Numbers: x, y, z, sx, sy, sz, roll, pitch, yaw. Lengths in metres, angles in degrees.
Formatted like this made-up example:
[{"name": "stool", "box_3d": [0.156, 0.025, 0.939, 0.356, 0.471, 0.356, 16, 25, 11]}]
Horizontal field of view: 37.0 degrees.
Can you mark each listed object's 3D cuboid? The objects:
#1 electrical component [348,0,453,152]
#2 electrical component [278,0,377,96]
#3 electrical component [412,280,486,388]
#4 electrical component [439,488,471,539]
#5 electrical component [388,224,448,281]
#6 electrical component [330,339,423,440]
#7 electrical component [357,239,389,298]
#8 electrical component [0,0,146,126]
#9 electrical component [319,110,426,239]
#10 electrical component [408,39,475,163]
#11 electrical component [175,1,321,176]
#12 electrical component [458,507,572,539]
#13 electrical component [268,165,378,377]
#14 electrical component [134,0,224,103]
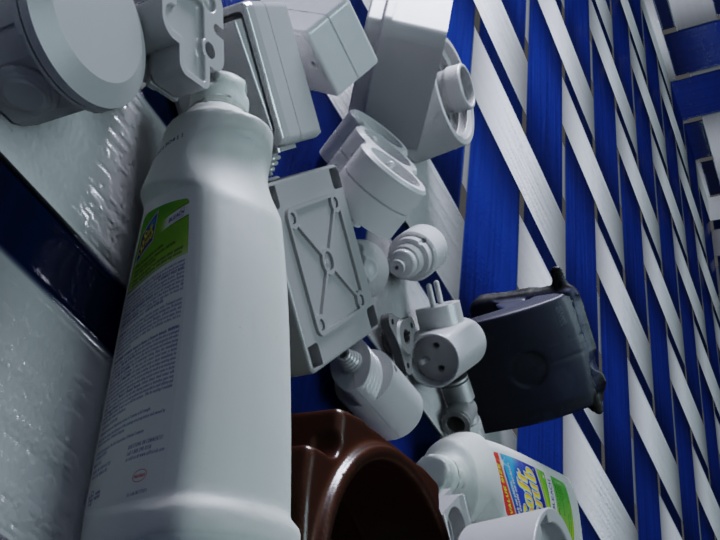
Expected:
[{"name": "electrical component", "box_3d": [0.029, -0.154, 0.802, 0.113, 0.057, 0.078, 103, -1, -47]}, {"name": "electrical component", "box_3d": [-0.048, -0.132, 0.671, 0.076, 0.083, 0.047, -43, 127, -19]}, {"name": "electrical component", "box_3d": [0.066, 0.048, 0.865, 0.077, 0.044, 0.079, -19, 96, -66]}, {"name": "electrical component", "box_3d": [0.047, 0.218, 0.717, 0.079, 0.063, 0.121, -17, 95, -67]}, {"name": "electrical component", "box_3d": [0.041, -0.011, 0.841, 0.078, 0.040, 0.040, -33, 109, -65]}, {"name": "electrical component", "box_3d": [0.007, 0.076, 0.718, 0.081, 0.043, 0.043, 52, 34, -45]}, {"name": "electrical component", "box_3d": [0.000, 0.000, 0.741, 0.062, 0.043, 0.043, -10, 88, -68]}, {"name": "electrical component", "box_3d": [-0.136, -0.105, 0.475, 0.080, 0.051, 0.080, 41, 42, -54]}, {"name": "electrical component", "box_3d": [-0.003, -0.054, 0.729, 0.052, 0.073, 0.138, 34, 16, -18]}, {"name": "electrical component", "box_3d": [0.066, -0.153, 0.941, 0.108, 0.060, 0.108, 41, 43, -54]}, {"name": "electrical component", "box_3d": [-0.068, -0.099, 0.611, 0.061, 0.062, 0.096, -32, 108, -65]}, {"name": "electrical component", "box_3d": [0.085, 0.191, 0.605, 0.108, 0.060, 0.108, -12, 90, -67]}, {"name": "electrical component", "box_3d": [-0.043, 0.000, 0.627, 0.109, 0.056, 0.108, -29, 106, -66]}, {"name": "electrical component", "box_3d": [-0.107, -0.122, 0.540, 0.058, 0.057, 0.078, 30, 52, -60]}]
